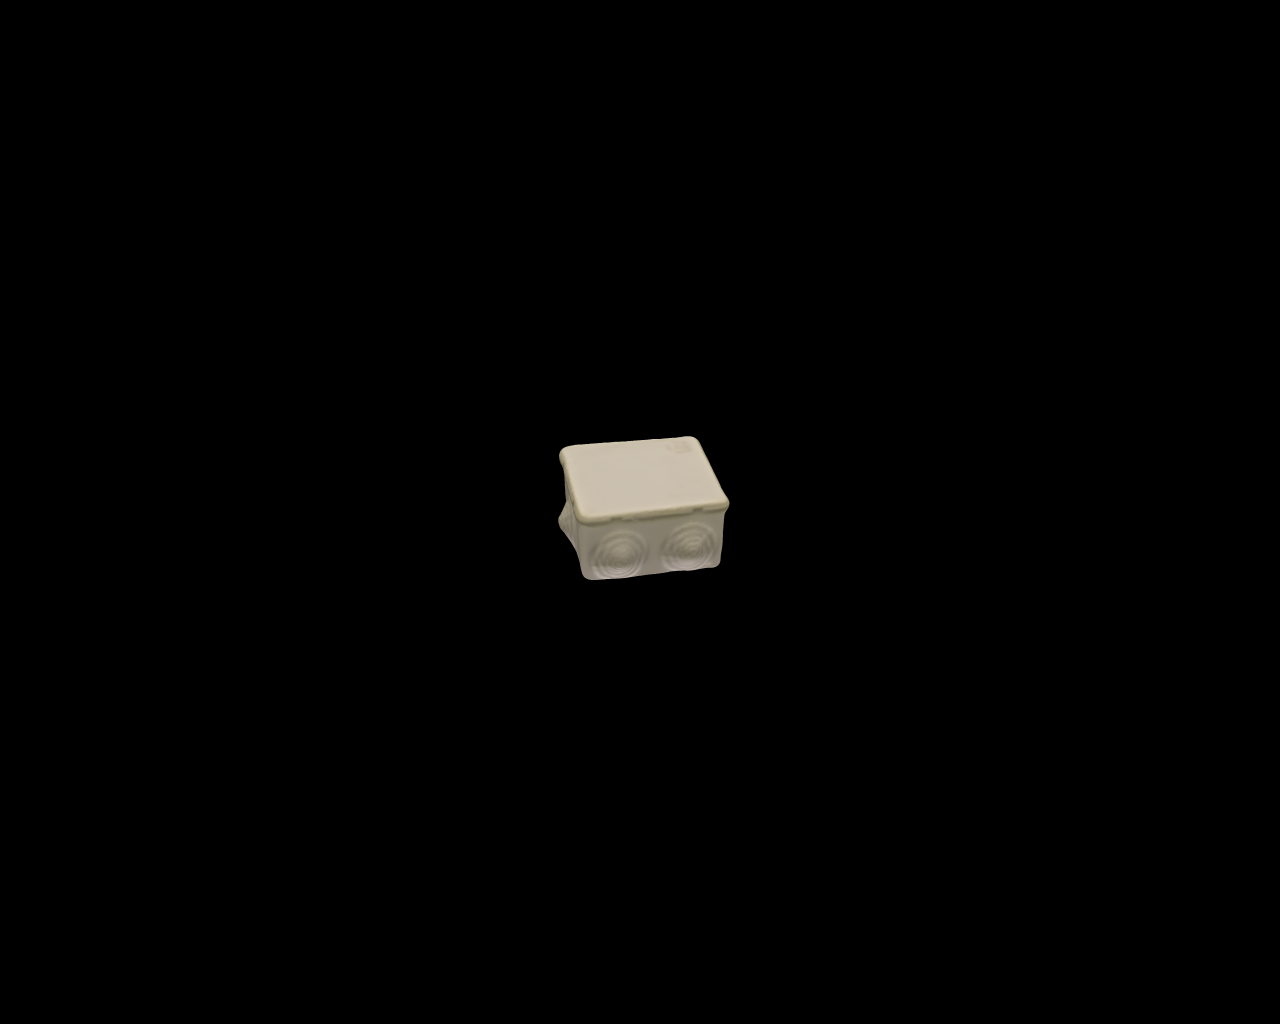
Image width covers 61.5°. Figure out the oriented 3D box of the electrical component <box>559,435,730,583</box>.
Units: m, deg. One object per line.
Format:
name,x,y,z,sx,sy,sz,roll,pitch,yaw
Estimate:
electrical component,0.001,-0.003,0.650,0.100,0.048,0.100,-6,32,-9
